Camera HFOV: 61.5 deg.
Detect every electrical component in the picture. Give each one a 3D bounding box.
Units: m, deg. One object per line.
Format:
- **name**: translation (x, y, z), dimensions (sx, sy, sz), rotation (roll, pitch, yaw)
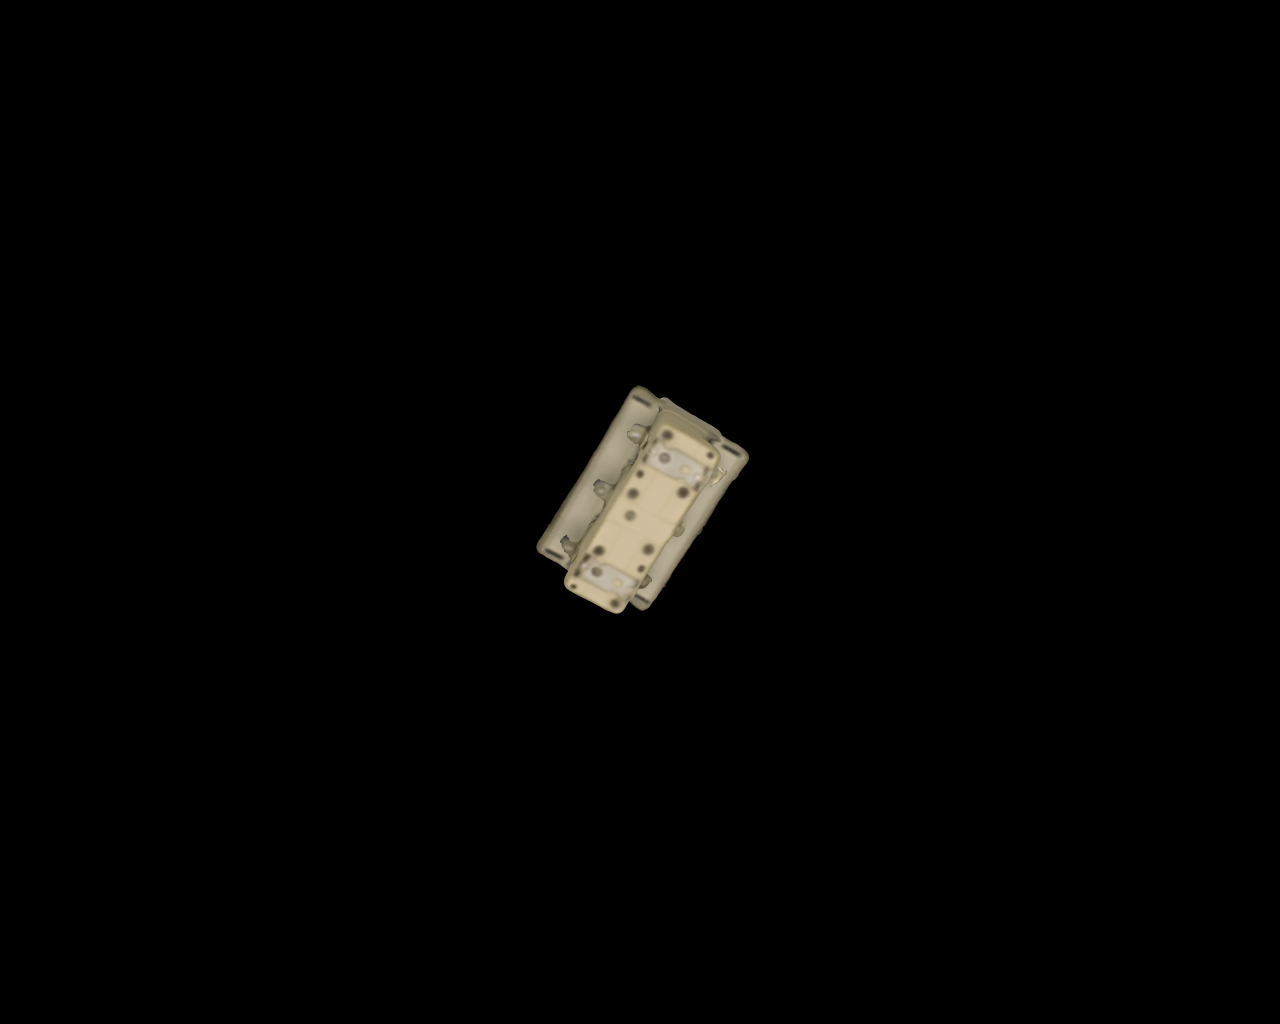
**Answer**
- **electrical component**: translation (0.001, -0.003, 0.650), dimensions (0.079, 0.121, 0.063), rotation (30, 16, -9)
